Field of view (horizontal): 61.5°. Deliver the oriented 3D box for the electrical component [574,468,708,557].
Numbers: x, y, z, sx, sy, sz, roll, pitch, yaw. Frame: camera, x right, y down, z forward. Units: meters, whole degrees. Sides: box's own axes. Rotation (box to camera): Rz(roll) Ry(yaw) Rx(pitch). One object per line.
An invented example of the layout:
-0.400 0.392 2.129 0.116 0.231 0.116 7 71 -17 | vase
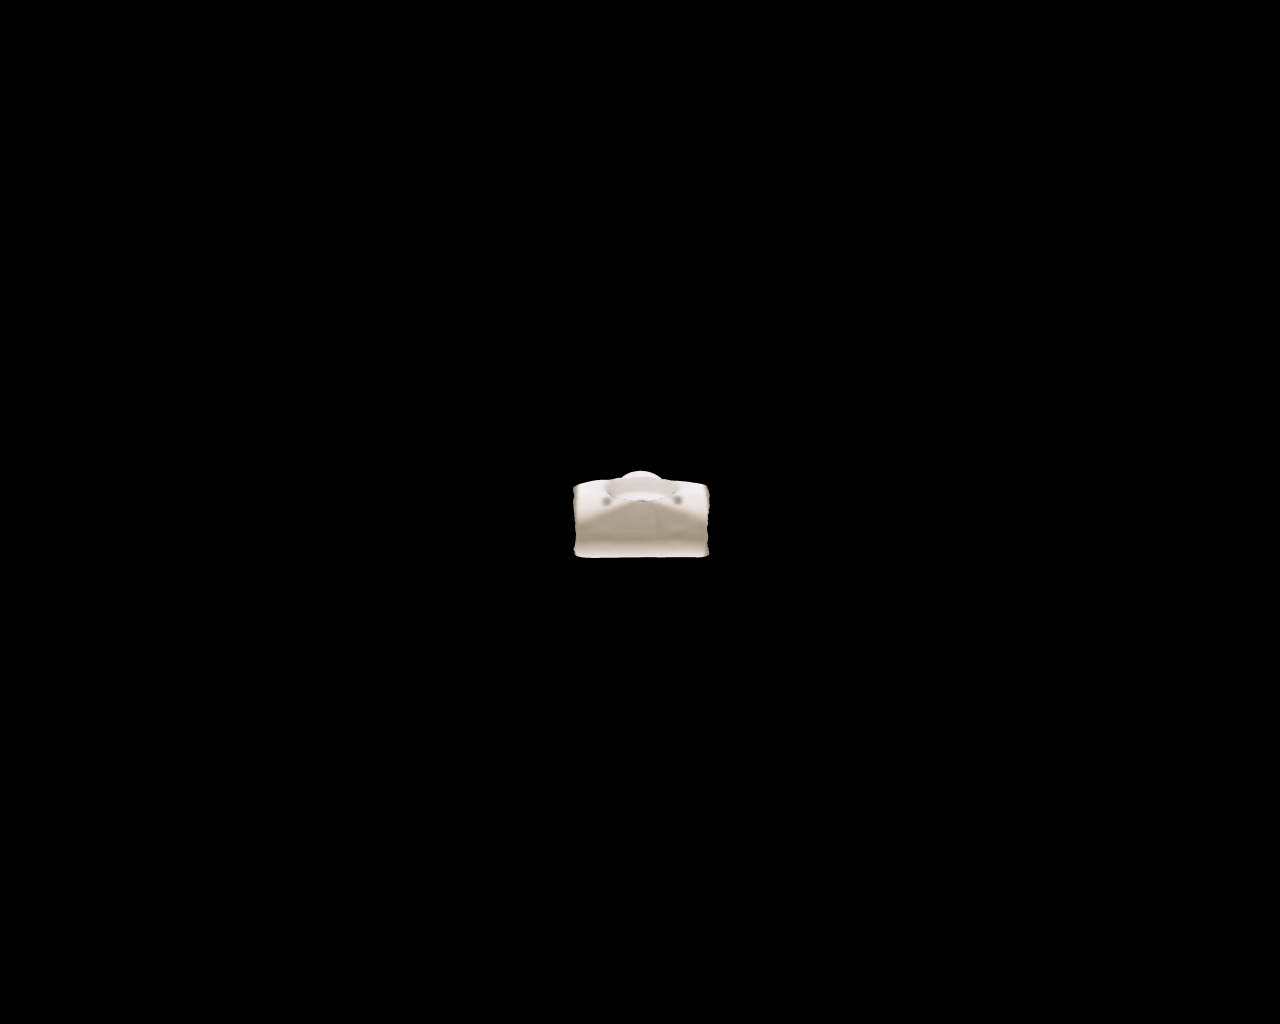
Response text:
0.001 -0.003 0.650 0.077 0.044 0.079 0 24 0 | electrical component
